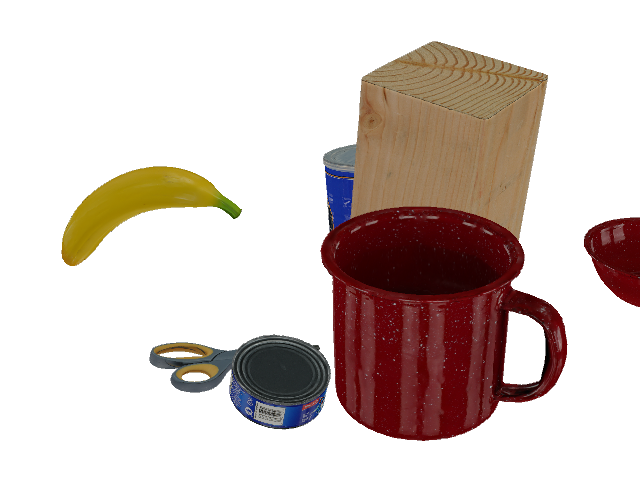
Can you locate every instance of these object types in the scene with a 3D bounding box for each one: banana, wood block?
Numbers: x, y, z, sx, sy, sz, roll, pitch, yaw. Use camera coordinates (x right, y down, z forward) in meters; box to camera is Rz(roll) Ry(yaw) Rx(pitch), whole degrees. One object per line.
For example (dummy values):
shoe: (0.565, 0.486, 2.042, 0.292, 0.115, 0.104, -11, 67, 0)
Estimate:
banana: (-0.167, -0.025, 0.946, 0.198, 0.069, 0.037, -14, 16, 29)
wood block: (0.080, -0.016, 0.726, 0.091, 0.206, 0.090, 24, 37, 29)

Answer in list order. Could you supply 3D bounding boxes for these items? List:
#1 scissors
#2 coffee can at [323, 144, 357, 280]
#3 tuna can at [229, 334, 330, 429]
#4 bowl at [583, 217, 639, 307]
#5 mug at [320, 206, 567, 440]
scissors: (-0.088, 0.140, 1.191, 0.201, 0.016, 0.096, 3, 25, -15)
coffee can: (0.058, -0.017, 1.038, 0.103, 0.140, 0.103, -4, 17, 1)
tuna can: (-0.036, 0.122, 0.924, 0.086, 0.034, 0.086, 7, 36, -5)
bowl: (0.366, 0.031, 1.160, 0.162, 0.055, 0.162, 0, 26, 0)
mug: (0.058, 0.042, 0.501, 0.117, 0.081, 0.093, 12, 30, 24)
